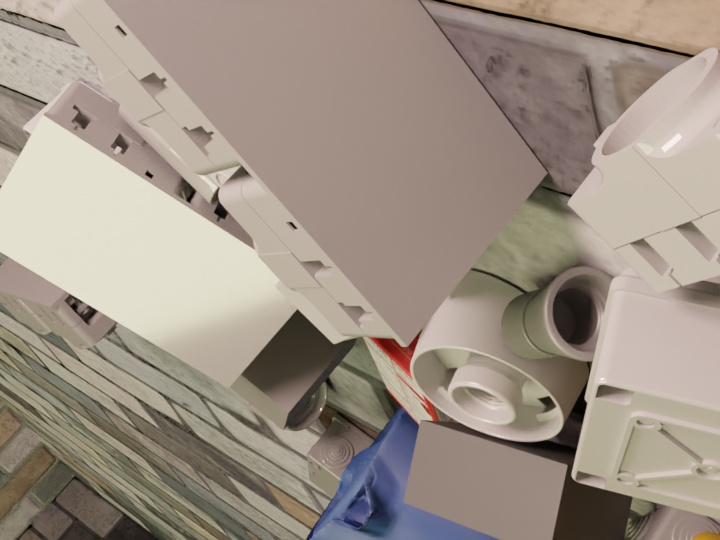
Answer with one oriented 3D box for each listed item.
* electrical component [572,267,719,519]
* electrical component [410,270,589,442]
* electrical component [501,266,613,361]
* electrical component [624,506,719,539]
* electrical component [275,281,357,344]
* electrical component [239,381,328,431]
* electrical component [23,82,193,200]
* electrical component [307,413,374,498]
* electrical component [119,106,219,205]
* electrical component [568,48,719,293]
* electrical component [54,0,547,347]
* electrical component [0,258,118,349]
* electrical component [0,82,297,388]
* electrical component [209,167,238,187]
[{"bbox_3d":[0.148,0.058,0.440,0.109,0.056,0.108,13,150,13],"label":"electrical component"},{"bbox_3d":[0.078,0.049,0.603,0.099,0.064,0.099,21,149,13],"label":"electrical component"},{"bbox_3d":[0.096,0.025,0.527,0.044,0.044,0.065,43,163,-6],"label":"electrical component"},{"bbox_3d":[0.202,0.188,0.650,0.100,0.048,0.099,36,158,11],"label":"electrical component"},{"bbox_3d":[0.000,0.000,0.608,0.062,0.061,0.096,45,158,-10],"label":"electrical component"},{"bbox_3d":[-0.065,0.102,0.913,0.057,0.058,0.078,26,154,39],"label":"electrical component"},{"bbox_3d":[-0.174,-0.065,0.777,0.109,0.056,0.108,33,157,18],"label":"electrical component"},{"bbox_3d":[-0.002,0.187,0.983,0.100,0.048,0.099,35,158,16],"label":"electrical component"},{"bbox_3d":[-0.097,-0.085,0.619,0.077,0.044,0.079,44,162,4],"label":"electrical component"},{"bbox_3d":[0.118,-0.035,0.363,0.056,0.050,0.089,44,158,-7],"label":"electrical component"},{"bbox_3d":[-0.021,-0.071,0.449,0.186,0.105,0.060,49,157,-20],"label":"electrical component"},{"bbox_3d":[-0.258,0.006,0.982,0.186,0.105,0.060,8,142,53],"label":"electrical component"},{"bbox_3d":[-0.128,-0.022,0.680,0.186,0.060,0.105,33,123,-13],"label":"electrical component"},{"bbox_3d":[-0.042,-0.059,0.578,0.080,0.051,0.080,34,157,16],"label":"electrical component"}]
